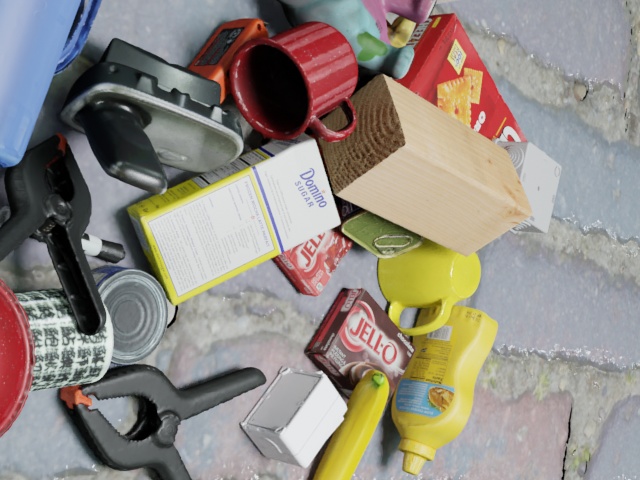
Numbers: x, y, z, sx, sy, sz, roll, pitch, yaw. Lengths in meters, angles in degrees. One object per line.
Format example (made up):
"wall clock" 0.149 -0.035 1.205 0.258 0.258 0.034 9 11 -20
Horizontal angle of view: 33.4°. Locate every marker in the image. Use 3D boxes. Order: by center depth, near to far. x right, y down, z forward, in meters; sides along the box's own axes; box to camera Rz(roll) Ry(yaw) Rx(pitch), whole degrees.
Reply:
"marker" -0.213 -0.002 0.895 0.120 0.020 0.020 22 77 -44

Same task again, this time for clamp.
"clamp" -0.206 -0.007 0.834 0.120 0.039 0.171 49 30 -37
"clamp" -0.139 0.160 0.966 0.209 0.036 0.164 38 67 -38

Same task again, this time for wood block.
"wood block" 0.105 -0.068 1.046 0.205 0.091 0.090 23 42 -42

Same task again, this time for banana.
"banana" 0.028 0.206 1.103 0.069 0.037 0.198 -20 136 -61

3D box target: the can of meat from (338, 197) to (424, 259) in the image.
"can of meat" 0.059 -0.040 1.113 0.102 0.058 0.084 34 38 -49

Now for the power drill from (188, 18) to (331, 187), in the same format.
"power drill" -0.056 -0.102 1.023 0.187 0.057 0.184 50 60 -36

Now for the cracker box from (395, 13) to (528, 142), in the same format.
"cracker box" 0.141 -0.121 1.203 0.213 0.072 0.164 51 59 -35

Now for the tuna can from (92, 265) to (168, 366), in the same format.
"tuna can" -0.174 0.066 0.928 0.085 0.034 0.086 -3 95 -45

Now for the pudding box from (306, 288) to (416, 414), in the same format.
"pudding box" 0.045 0.119 1.146 0.113 0.039 0.090 50 59 -34

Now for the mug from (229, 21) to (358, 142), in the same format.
"mug" -0.012 -0.137 0.948 0.117 0.093 0.081 48 46 8

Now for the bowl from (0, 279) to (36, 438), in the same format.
"bowl" -0.285 0.086 0.749 0.162 0.055 0.162 1 87 -10

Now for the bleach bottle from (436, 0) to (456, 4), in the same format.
"bleach bottle" 0.129 -0.287 1.055 0.068 0.251 0.102 16 81 -44

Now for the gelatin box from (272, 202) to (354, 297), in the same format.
"gelatin box" -0.007 0.001 1.093 0.073 0.030 0.089 53 57 -32

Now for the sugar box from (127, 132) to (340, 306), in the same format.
"sugar box" -0.075 -0.022 0.967 0.176 0.048 0.093 -27 118 -18

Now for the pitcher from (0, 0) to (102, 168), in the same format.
"pitcher" -0.235 -0.179 0.796 0.149 0.145 0.243 18 83 -20

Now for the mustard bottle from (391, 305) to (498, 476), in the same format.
"mustard bottle" 0.129 0.169 1.192 0.058 0.096 0.191 35 69 -41
